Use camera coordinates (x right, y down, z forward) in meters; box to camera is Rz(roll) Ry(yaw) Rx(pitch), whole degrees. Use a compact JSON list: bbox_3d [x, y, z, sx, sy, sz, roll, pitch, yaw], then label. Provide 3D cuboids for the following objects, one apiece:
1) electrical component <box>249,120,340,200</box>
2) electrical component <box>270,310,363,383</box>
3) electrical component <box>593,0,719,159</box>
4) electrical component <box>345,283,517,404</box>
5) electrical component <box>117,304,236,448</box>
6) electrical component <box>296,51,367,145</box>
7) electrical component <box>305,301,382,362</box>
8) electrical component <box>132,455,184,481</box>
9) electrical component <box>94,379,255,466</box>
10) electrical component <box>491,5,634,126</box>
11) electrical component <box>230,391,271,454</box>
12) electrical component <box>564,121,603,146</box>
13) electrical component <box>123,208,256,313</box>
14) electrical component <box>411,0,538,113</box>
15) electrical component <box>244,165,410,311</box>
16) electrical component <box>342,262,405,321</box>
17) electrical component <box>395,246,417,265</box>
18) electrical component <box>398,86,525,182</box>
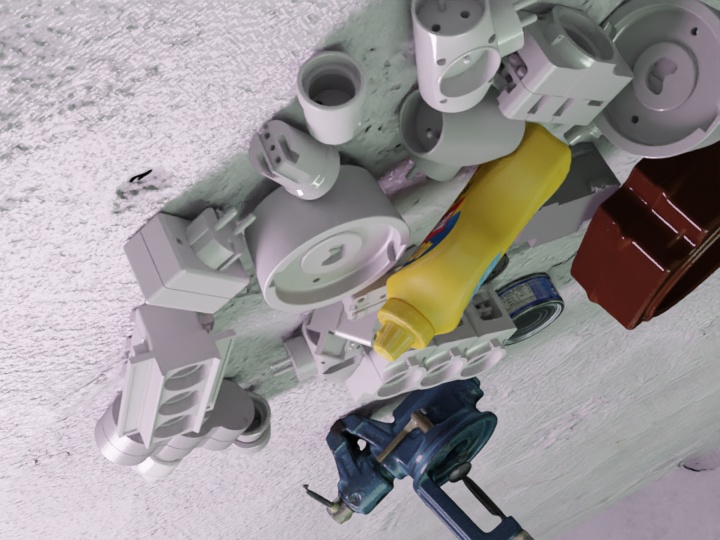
[{"bbox_3d":[-0.041,-0.069,0.665,0.040,0.040,0.046,-38,148,21],"label":"electrical component"},{"bbox_3d":[-0.040,0.072,0.931,0.079,0.043,0.077,-23,155,-10],"label":"electrical component"},{"bbox_3d":[0.214,-0.130,0.729,0.060,0.108,0.108,-9,150,-48],"label":"electrical component"},{"bbox_3d":[0.063,0.072,1.016,0.150,0.061,0.089,-9,149,-36],"label":"electrical component"},{"bbox_3d":[-0.145,0.076,0.810,0.079,0.063,0.121,-15,153,-25],"label":"electrical component"},{"bbox_3d":[-0.016,-0.099,0.631,0.040,0.040,0.046,-24,160,-9],"label":"electrical component"},{"bbox_3d":[-0.002,0.036,0.862,0.042,0.064,0.081,23,84,-59],"label":"electrical component"},{"bbox_3d":[-0.175,0.157,0.960,0.043,0.043,0.062,0,143,-45],"label":"electrical component"},{"bbox_3d":[-0.146,0.119,0.904,0.138,0.052,0.073,-2,145,-43],"label":"electrical component"},{"bbox_3d":[0.129,-0.133,0.699,0.089,0.050,0.055,-3,146,-42],"label":"electrical component"},{"bbox_3d":[-0.105,0.144,1.005,0.045,0.045,0.055,-21,155,-15],"label":"electrical component"},{"bbox_3d":[0.179,-0.116,0.803,0.061,0.035,0.035,-39,153,28],"label":"electrical component"},{"bbox_3d":[-0.100,-0.014,0.699,0.077,0.047,0.066,-39,153,23],"label":"electrical component"},{"bbox_3d":[0.070,-0.139,0.635,0.079,0.044,0.077,-26,155,-6],"label":"electrical component"},{"bbox_3d":[-0.027,-0.027,0.734,0.108,0.060,0.108,-22,155,-11],"label":"electrical component"},{"bbox_3d":[0.000,0.000,0.810,0.081,0.063,0.042,-21,155,-12],"label":"electrical component"},{"bbox_3d":[0.037,0.029,0.923,0.076,0.047,0.083,-31,155,8],"label":"electrical component"},{"bbox_3d":[0.059,-0.087,0.724,0.077,0.044,0.079,-5,147,-40],"label":"electrical component"}]
